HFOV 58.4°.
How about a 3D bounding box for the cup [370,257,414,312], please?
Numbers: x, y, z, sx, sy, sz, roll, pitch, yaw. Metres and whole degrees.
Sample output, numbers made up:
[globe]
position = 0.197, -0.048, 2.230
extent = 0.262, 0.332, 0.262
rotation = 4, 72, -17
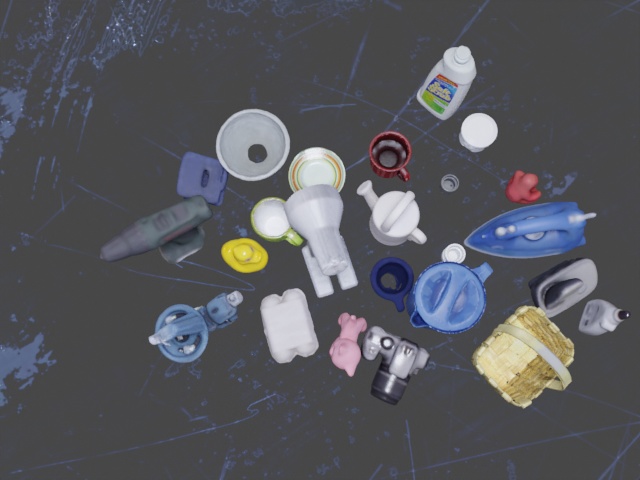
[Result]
[cup]
position = 0.157, 0.100, 1.238
extent = 0.091, 0.095, 0.118
rotation = -17, 81, -1

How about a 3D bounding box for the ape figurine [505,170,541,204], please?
[ape figurine]
position = 0.455, -0.121, 1.269
extent = 0.076, 0.092, 0.078
rotation = -18, 80, -1

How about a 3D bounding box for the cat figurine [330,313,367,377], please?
[cat figurine]
position = 0.059, 0.219, 1.209
extent = 0.067, 0.118, 0.128
rotation = 13, 81, 4

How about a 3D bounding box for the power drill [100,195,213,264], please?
[power drill]
position = -0.325, -0.008, 1.209
extent = 0.229, 0.208, 0.075
rotation = -32, 81, -4

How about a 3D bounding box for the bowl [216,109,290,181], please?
[bowl]
position = -0.148, -0.207, 1.306
extent = 0.167, 0.075, 0.167
rotation = 0, 81, 1

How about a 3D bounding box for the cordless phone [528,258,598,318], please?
[cordless phone]
position = 0.524, 0.093, 1.185
extent = 0.147, 0.185, 0.094
rotation = -33, 81, -4

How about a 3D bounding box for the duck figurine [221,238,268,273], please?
[duck figurine]
position = -0.170, 0.030, 1.261
extent = 0.104, 0.086, 0.077
rotation = 16, 81, 4

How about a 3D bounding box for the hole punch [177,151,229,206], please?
[hole punch]
position = -0.262, -0.138, 1.289
extent = 0.101, 0.091, 0.109
rotation = 8, 81, 3

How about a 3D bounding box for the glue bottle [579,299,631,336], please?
[glue bottle]
position = 0.591, 0.158, 1.178
extent = 0.037, 0.173, 0.078
rotation = 23, 82, 5

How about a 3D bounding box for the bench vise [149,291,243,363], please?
[bench vise]
position = -0.265, 0.163, 1.174
extent = 0.121, 0.220, 0.207
rotation = 38, 84, 7

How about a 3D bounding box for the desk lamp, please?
[desk lamp]
position = 0.011, 0.004, 1.197
extent = 0.118, 0.213, 0.203
rotation = -19, 81, -2

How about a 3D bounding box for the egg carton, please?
[egg carton]
position = -0.069, 0.186, 1.242
extent = 0.107, 0.069, 0.150
rotation = -17, 81, -1

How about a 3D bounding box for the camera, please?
[camera]
position = 0.145, 0.268, 1.207
extent = 0.143, 0.101, 0.137
rotation = 24, 82, 5

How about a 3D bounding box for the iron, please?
[iron]
position = 0.449, -0.022, 1.228
extent = 0.258, 0.141, 0.118
rotation = -10, 80, 0

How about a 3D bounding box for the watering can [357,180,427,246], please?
[watering can]
position = 0.152, -0.055, 1.213
extent = 0.172, 0.194, 0.101
rotation = 19, 82, 5
